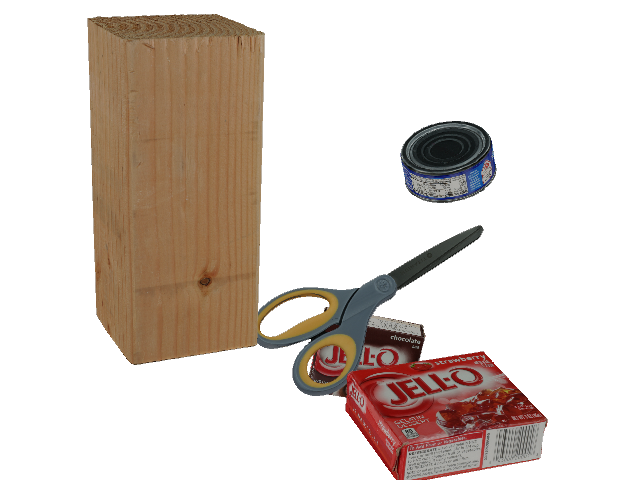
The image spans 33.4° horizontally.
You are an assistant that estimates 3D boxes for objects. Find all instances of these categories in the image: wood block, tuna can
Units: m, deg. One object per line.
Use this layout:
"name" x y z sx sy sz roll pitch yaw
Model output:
"wood block" -0.094 -0.036 0.691 0.090 0.206 0.090 -7 22 -25
"tuna can" 0.118 -0.074 0.985 0.086 0.034 0.086 -10 38 8

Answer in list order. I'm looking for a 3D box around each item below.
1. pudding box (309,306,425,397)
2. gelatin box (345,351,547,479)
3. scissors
"pudding box" 0.050 0.127 1.162 0.113 0.090 0.039 9 24 -4
"gelatin box" 0.067 0.095 0.587 0.089 0.030 0.073 -5 26 -20
"scissors" 0.048 0.056 0.822 0.201 0.096 0.016 -16 -25 -7
